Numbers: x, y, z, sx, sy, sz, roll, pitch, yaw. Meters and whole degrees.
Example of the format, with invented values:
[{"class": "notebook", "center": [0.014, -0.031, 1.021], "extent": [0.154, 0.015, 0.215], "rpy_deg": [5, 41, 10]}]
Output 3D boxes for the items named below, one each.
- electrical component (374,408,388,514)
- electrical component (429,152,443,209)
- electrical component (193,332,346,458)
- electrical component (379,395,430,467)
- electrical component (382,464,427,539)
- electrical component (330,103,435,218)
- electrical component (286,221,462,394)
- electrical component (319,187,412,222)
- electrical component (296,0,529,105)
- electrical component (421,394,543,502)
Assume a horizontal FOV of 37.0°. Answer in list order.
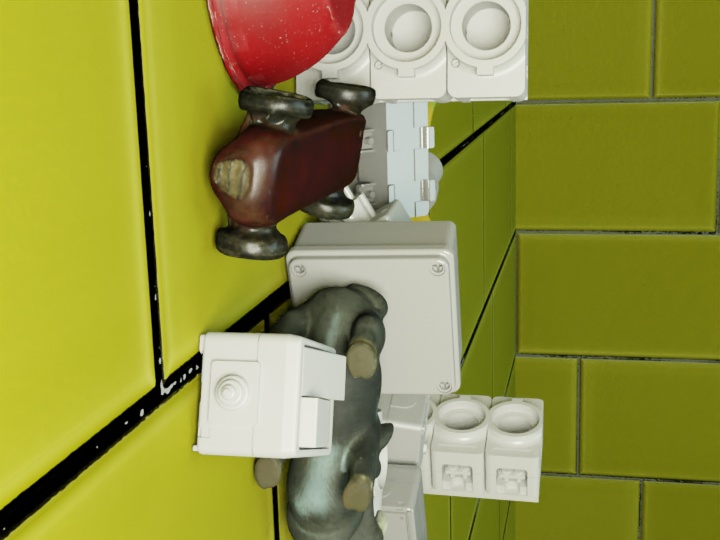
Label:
[{"class": "electrical component", "center": [-0.001, 0.142, 0.818], "extent": [0.079, 0.044, 0.077], "rpy_deg": [-7, 97, -78]}, {"class": "electrical component", "center": [0.057, -0.087, 1.072], "extent": [0.055, 0.045, 0.045], "rpy_deg": [-73, 160, -52]}, {"class": "electrical component", "center": [-0.046, 0.067, 0.565], "extent": [0.096, 0.061, 0.061], "rpy_deg": [37, 55, -75]}, {"class": "electrical component", "center": [0.026, 0.145, 0.920], "extent": [0.061, 0.061, 0.096], "rpy_deg": [-72, 167, -54]}, {"class": "electrical component", "center": [0.021, 0.208, 0.885], "extent": [0.061, 0.062, 0.096], "rpy_deg": [-71, 158, -56]}, {"class": "electrical component", "center": [0.019, -0.101, 0.818], "extent": [0.079, 0.063, 0.121], "rpy_deg": [-11, 105, -37]}, {"class": "electrical component", "center": [0.013, 0.026, 0.724], "extent": [0.056, 0.109, 0.108], "rpy_deg": [-73, 160, -60]}, {"class": "electrical component", "center": [-0.004, -0.030, 0.766], "extent": [0.076, 0.066, 0.047], "rpy_deg": [58, 20, -10]}, {"class": "electrical component", "center": [0.035, -0.157, 0.713], "extent": [0.062, 0.150, 0.089], "rpy_deg": [-24, 114, -78]}, {"class": "electrical component", "center": [0.098, 0.163, 1.029], "extent": [0.089, 0.150, 0.061], "rpy_deg": [-69, 158, -58]}]
